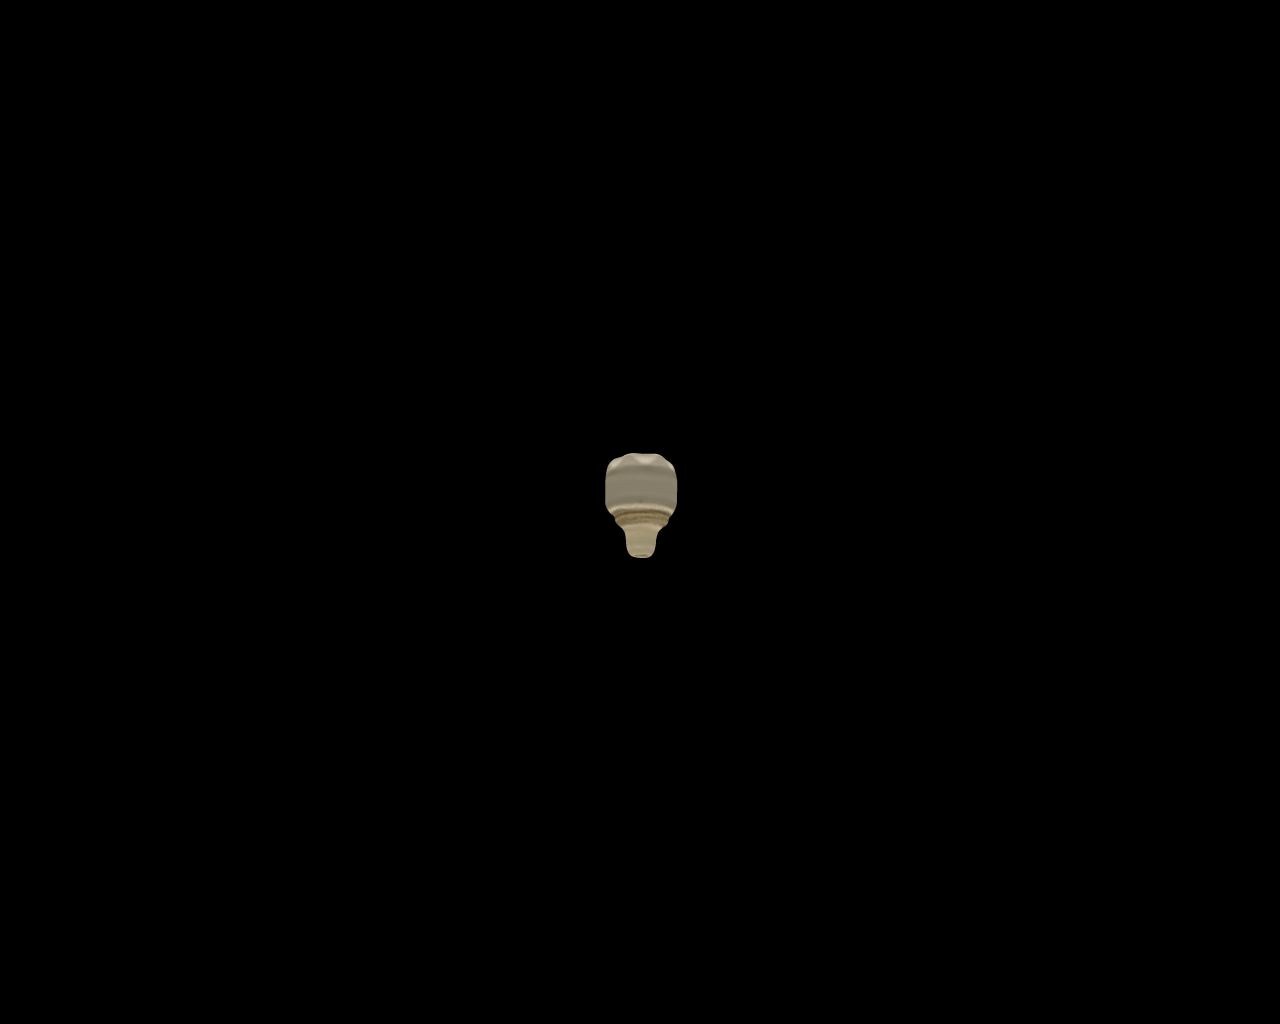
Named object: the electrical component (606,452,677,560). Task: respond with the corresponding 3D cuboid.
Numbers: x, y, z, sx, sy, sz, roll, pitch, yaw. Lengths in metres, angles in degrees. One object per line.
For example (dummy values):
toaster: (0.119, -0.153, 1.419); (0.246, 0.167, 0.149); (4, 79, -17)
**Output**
electrical component: (0.001, -0.003, 0.650); (0.043, 0.062, 0.043); (0, -14, 0)
